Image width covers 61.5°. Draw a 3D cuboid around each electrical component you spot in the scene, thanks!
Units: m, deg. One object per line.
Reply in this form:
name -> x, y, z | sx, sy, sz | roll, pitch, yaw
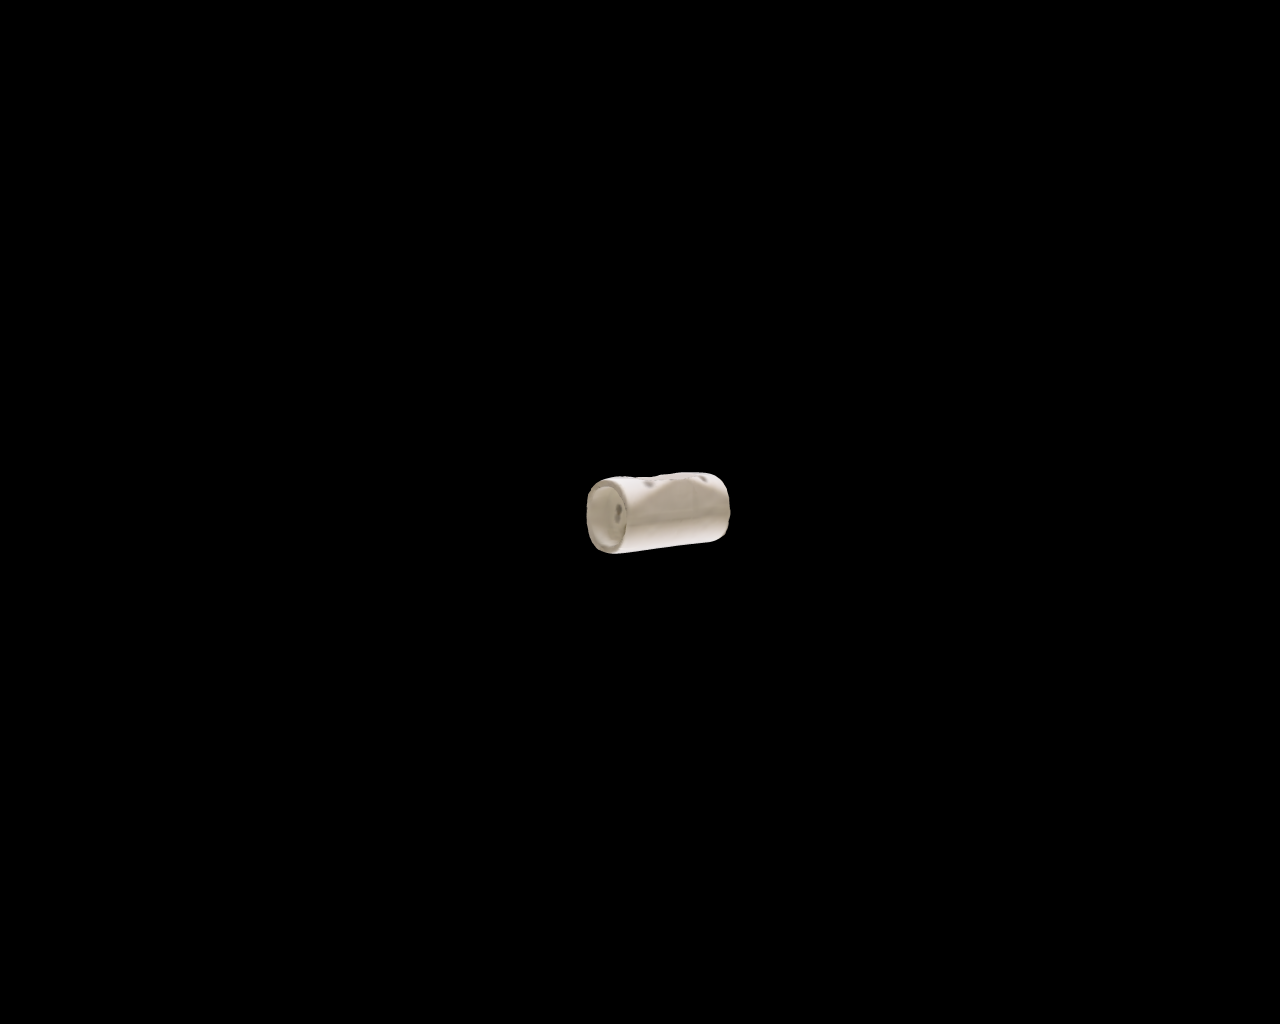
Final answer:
electrical component -> 0.001, -0.003, 0.650 | 0.077, 0.044, 0.079 | -6, 10, -36
